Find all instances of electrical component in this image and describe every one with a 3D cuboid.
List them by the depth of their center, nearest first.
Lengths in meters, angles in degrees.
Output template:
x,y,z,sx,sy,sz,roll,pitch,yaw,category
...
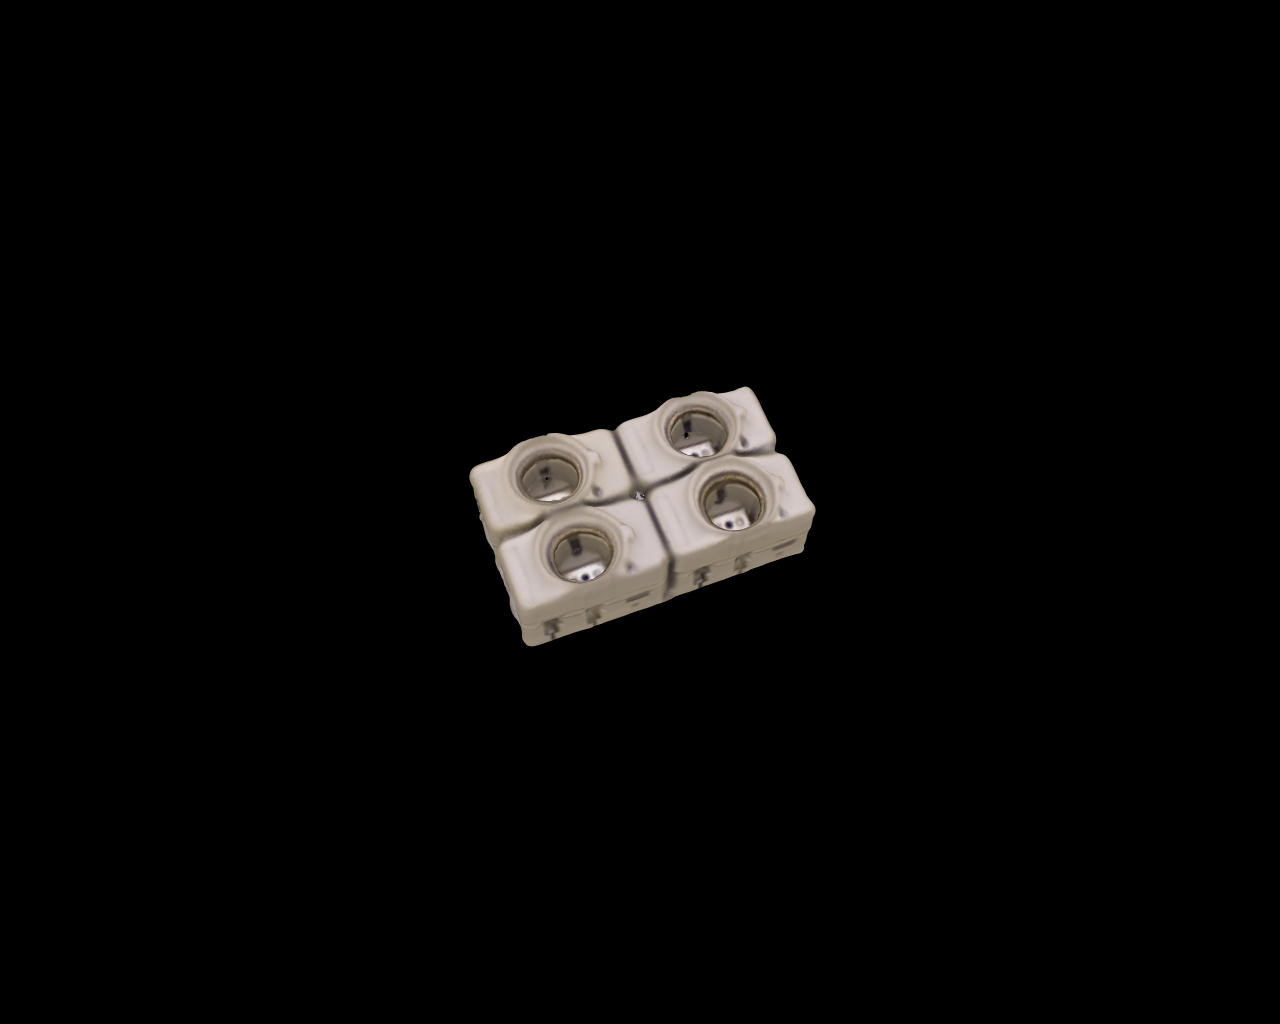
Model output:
x,y,z,sx,sy,sz,roll,pitch,yaw,category
0.001,-0.003,0.650,0.186,0.105,0.060,-18,-28,-10,electrical component
